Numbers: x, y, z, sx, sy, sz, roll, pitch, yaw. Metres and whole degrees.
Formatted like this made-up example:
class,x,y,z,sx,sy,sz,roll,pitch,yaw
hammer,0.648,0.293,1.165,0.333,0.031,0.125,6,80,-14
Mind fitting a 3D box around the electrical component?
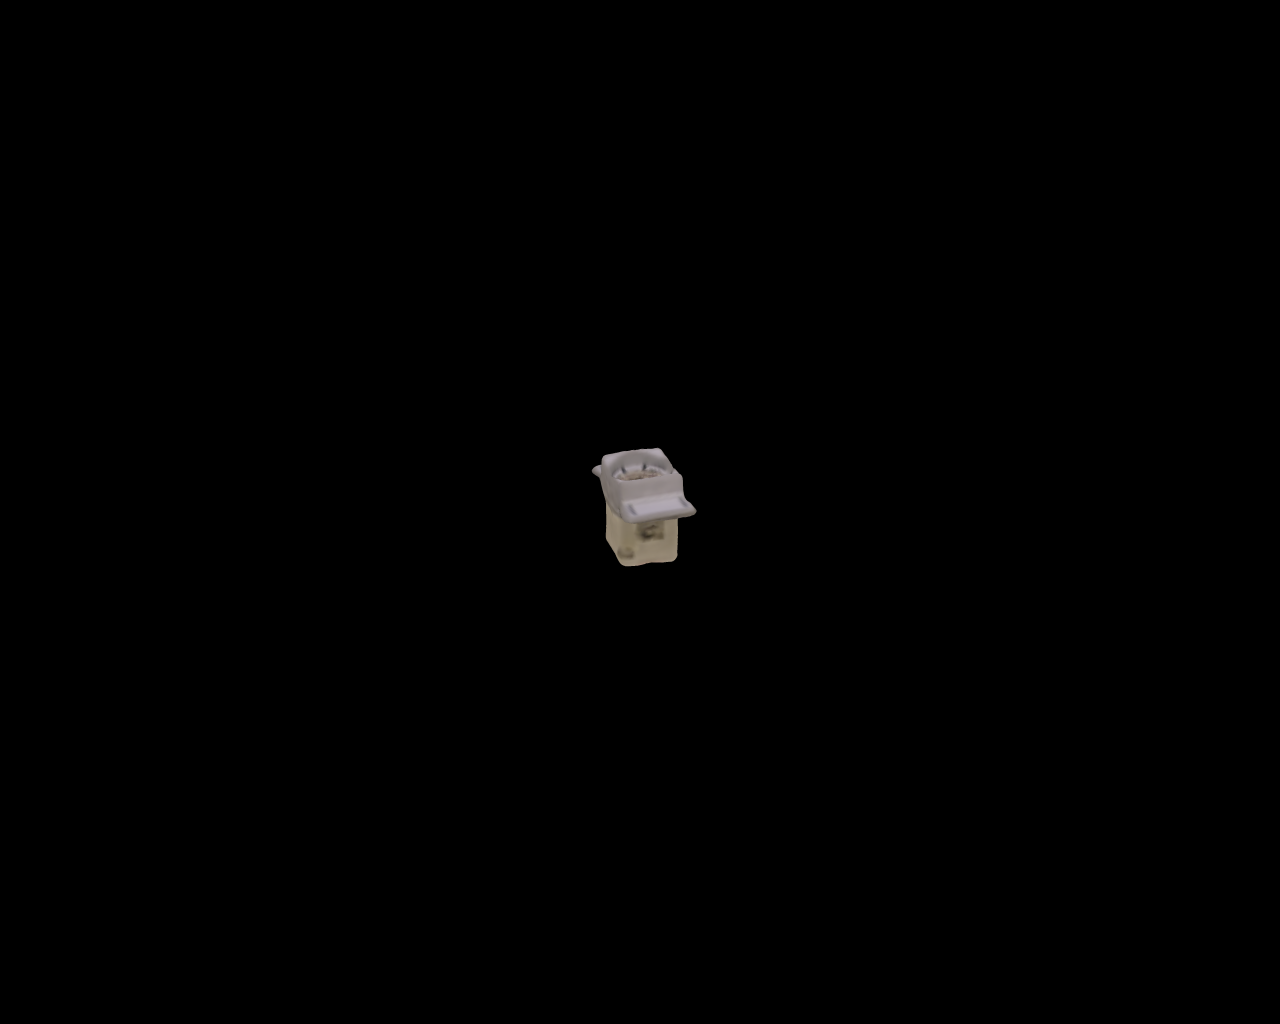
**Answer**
class,x,y,z,sx,sy,sz,roll,pitch,yaw
electrical component,0.001,-0.003,0.650,0.042,0.063,0.081,-7,27,-14
